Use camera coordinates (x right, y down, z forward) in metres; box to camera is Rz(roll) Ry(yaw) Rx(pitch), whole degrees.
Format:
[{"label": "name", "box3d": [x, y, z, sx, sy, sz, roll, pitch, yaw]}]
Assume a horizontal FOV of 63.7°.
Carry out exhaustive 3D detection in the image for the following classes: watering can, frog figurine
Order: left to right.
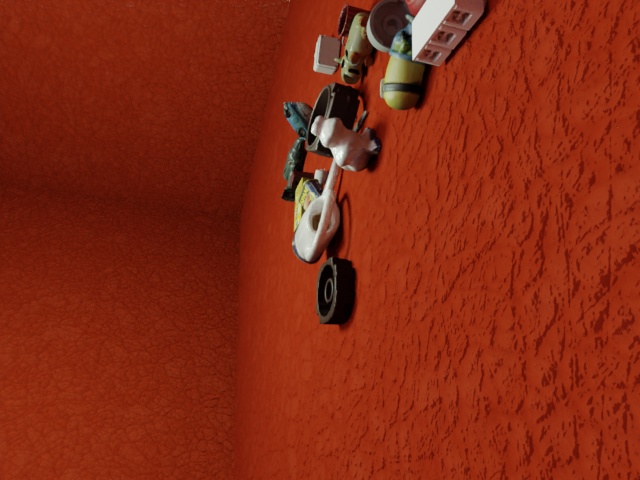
[{"label": "watering can", "box3d": [0.005, -0.075, 1.492, 0.219, 0.104, 0.356, 121, 167, -54]}, {"label": "frog figurine", "box3d": [0.052, -0.235, 1.261, 0.120, 0.159, 0.141, 113, 159, -50]}]
